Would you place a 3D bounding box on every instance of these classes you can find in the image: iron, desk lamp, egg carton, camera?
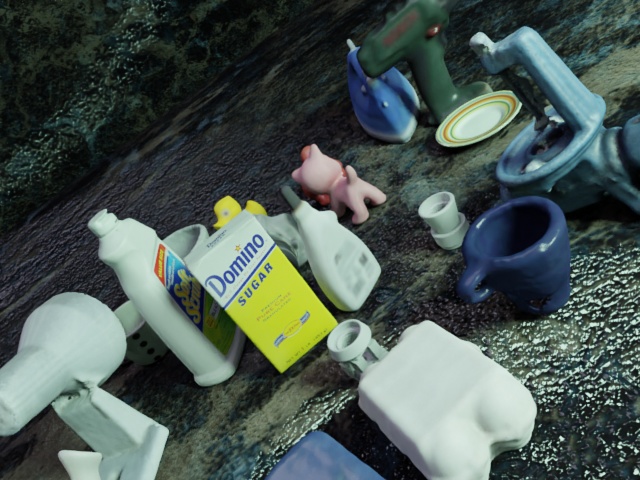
[{"bbox_3d":[0.100,-0.277,1.030,0.118,0.142,0.258,-31,28,11],"label":"iron"},{"bbox_3d":[-0.280,0.192,0.664,0.117,0.214,0.203,-27,29,17],"label":"desk lamp"},{"bbox_3d":[0.100,0.133,0.475,0.107,0.069,0.150,-42,28,-10],"label":"egg carton"},{"bbox_3d":[-0.085,0.035,0.805,0.143,0.101,0.136,-33,28,7],"label":"camera"}]

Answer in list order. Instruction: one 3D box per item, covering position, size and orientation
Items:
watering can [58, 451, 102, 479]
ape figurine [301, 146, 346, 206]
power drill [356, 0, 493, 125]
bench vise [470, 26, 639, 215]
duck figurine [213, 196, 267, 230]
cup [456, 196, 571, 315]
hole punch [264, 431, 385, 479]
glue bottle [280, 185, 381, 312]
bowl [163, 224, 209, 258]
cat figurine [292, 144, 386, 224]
[{"bbox_3d":[-0.258,0.280,0.525,0.100,0.194,0.173,-28,29,17],"label":"watering can"},{"bbox_3d":[-0.002,-0.114,0.949,0.077,0.092,0.076,-28,29,16],"label":"ape figurine"},{"bbox_3d":[0.183,-0.295,0.888,0.229,0.209,0.075,-28,29,16],"label":"power drill"},{"bbox_3d":[0.245,-0.121,0.537,0.207,0.220,0.121,-19,32,30],"label":"bench vise"},{"bbox_3d":[-0.146,-0.039,1.006,0.077,0.086,0.105,-8,39,42],"label":"duck figurine"},{"bbox_3d":[0.178,0.032,0.514,0.118,0.095,0.091,-44,29,-14],"label":"cup"},{"bbox_3d":[0.010,0.215,0.430,0.109,0.091,0.100,-49,30,-22],"label":"hole punch"},{"bbox_3d":[0.006,0.002,0.672,0.037,0.173,0.078,-3,43,47],"label":"glue bottle"},{"bbox_3d":[-0.244,0.054,0.986,0.167,0.075,0.167,-27,29,17],"label":"bowl"},{"bbox_3d":[0.020,-0.090,0.859,0.067,0.118,0.127,-48,30,-20],"label":"cat figurine"}]
